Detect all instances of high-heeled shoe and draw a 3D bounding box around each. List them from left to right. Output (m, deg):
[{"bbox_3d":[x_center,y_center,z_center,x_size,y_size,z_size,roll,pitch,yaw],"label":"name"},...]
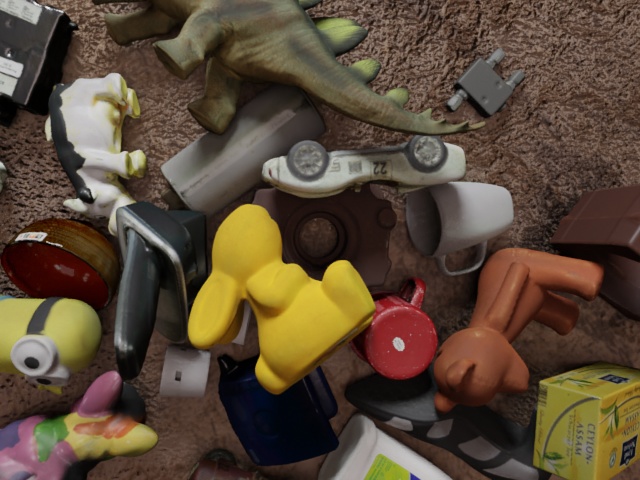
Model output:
[{"bbox_3d":[0.152,0.231,0.638,0.249,0.086,0.145,6,123,10],"label":"high-heeled shoe"}]

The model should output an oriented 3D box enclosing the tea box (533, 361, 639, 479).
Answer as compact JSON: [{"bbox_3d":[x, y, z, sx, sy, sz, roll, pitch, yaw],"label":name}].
[{"bbox_3d":[0.312,0.198,0.600,0.169,0.068,0.098,-1,94,-42],"label":"tea box"}]

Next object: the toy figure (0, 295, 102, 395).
[{"bbox_3d":[-0.310,0.092,0.540,0.180,0.082,0.089,6,62,18],"label":"toy figure"}]

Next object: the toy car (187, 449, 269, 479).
[{"bbox_3d":[-0.048,0.289,0.590,0.202,0.089,0.053,23,94,-6],"label":"toy car"}]

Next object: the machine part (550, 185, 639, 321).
[{"bbox_3d":[0.373,0.029,0.573,0.201,0.201,0.087,36,86,-7],"label":"machine part"}]

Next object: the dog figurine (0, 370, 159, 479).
[{"bbox_3d":[-0.271,0.219,0.523,0.219,0.191,0.108,-32,90,11],"label":"dog figurine"}]

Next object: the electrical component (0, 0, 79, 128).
[{"bbox_3d":[-0.331,-0.189,0.552,0.115,0.058,0.134,24,90,-6],"label":"electrical component"}]

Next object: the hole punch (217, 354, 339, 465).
[{"bbox_3d":[-0.045,0.183,0.589,0.116,0.092,0.142,-25,99,-1],"label":"hole punch"}]

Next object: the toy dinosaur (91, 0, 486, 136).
[{"bbox_3d":[-0.068,-0.209,0.520,0.472,0.105,0.198,43,78,14],"label":"toy dinosaur"}]

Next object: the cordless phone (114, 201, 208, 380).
[{"bbox_3d":[-0.156,0.067,0.504,0.089,0.184,0.146,2,131,-8],"label":"cordless phone"}]

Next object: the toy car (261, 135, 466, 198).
[{"bbox_3d":[0.043,-0.071,0.534,0.202,0.073,0.056,-6,92,-8],"label":"toy car"}]

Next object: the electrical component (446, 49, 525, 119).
[{"bbox_3d":[0.194,-0.176,0.632,0.063,0.021,0.094,44,87,-7],"label":"electrical component"}]

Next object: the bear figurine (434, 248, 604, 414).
[{"bbox_3d":[0.204,0.103,0.569,0.132,0.120,0.196,20,54,17],"label":"bear figurine"}]

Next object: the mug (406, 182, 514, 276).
[{"bbox_3d":[0.165,-0.018,0.608,0.107,0.081,0.109,-12,90,-16],"label":"mug"}]

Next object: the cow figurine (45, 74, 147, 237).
[{"bbox_3d":[-0.237,-0.082,0.562,0.098,0.068,0.167,-4,90,-1],"label":"cow figurine"}]

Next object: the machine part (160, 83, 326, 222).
[{"bbox_3d":[-0.081,-0.096,0.576,0.243,0.079,0.079,-38,96,-4],"label":"machine part"}]

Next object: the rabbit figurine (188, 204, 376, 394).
[{"bbox_3d":[-0.049,0.050,0.528,0.162,0.122,0.173,-36,80,2],"label":"rabbit figurine"}]

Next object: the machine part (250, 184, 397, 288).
[{"bbox_3d":[-0.001,-0.002,0.600,0.179,0.056,0.179,0,93,-6],"label":"machine part"}]
